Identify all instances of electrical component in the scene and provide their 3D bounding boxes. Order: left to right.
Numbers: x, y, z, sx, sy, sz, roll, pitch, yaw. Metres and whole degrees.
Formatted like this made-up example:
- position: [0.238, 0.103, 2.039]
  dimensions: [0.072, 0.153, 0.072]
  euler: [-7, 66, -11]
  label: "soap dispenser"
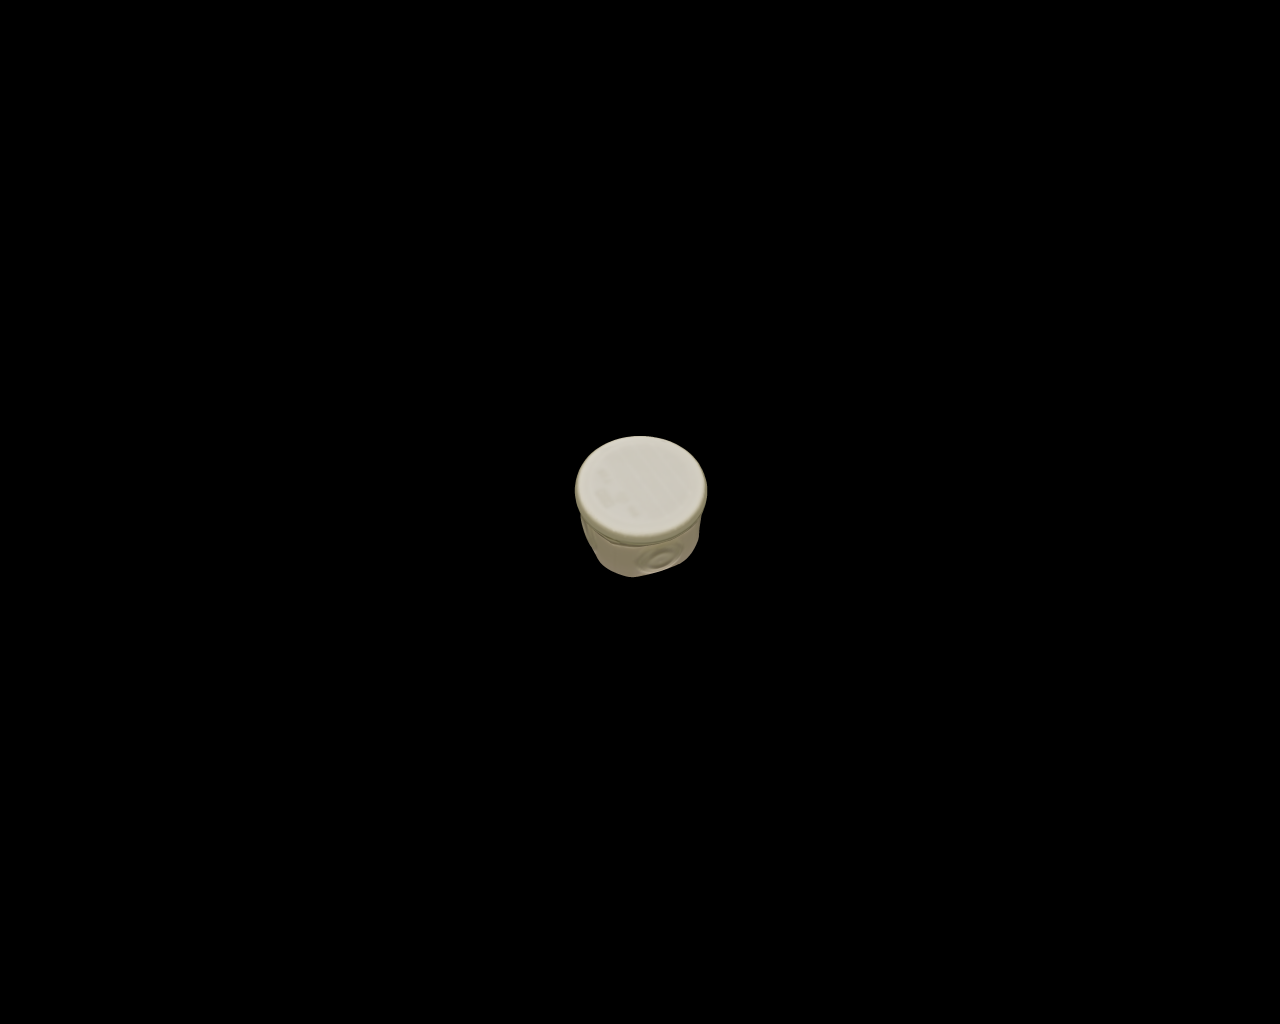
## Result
- position: [0.001, -0.003, 0.650]
  dimensions: [0.080, 0.080, 0.050]
  euler: [0, -37, 0]
  label: "electrical component"
